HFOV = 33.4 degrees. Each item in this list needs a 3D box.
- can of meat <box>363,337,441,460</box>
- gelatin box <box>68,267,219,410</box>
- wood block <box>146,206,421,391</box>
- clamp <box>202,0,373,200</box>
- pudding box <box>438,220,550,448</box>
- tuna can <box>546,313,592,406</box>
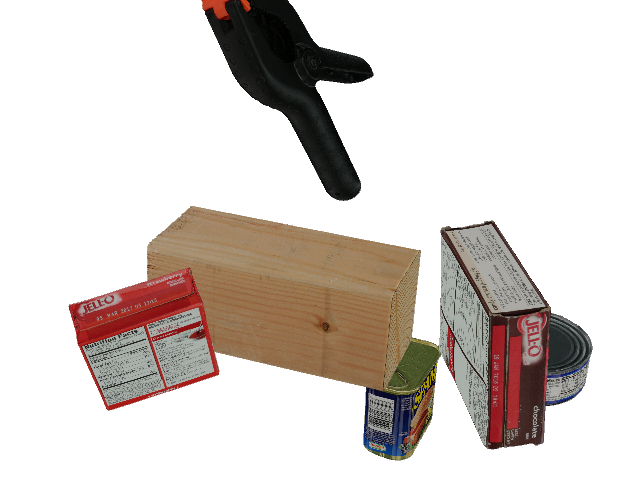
[{"bbox_3d":[0.080,0.158,1.068,0.057,0.084,0.102,12,27,20],"label":"can of meat"},{"bbox_3d":[-0.103,0.059,0.632,0.073,0.030,0.089,-18,-34,-10],"label":"gelatin box"},{"bbox_3d":[-0.031,0.045,0.885,0.206,0.091,0.090,12,28,16],"label":"wood block"},{"bbox_3d":[-0.017,-0.104,0.721,0.039,0.120,0.171,-22,-32,32],"label":"clamp"},{"bbox_3d":[0.099,0.052,0.624,0.039,0.090,0.113,-6,27,-8],"label":"pudding box"},{"bbox_3d":[0.164,0.090,0.823,0.086,0.034,0.086,1,29,-1],"label":"tuna can"}]
